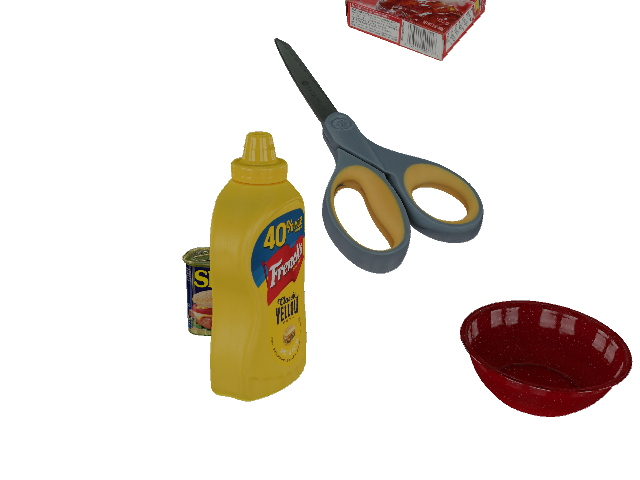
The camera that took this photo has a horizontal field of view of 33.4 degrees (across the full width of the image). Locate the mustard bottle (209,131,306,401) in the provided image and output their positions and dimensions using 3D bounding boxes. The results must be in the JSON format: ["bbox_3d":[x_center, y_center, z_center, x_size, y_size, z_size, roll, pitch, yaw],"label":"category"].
[{"bbox_3d":[-0.045,0.015,0.792,0.058,0.192,0.096,9,18,28],"label":"mustard bottle"}]

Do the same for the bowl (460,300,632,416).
[{"bbox_3d":[0.211,0.120,1.020,0.162,0.055,0.162,4,27,-2],"label":"bowl"}]

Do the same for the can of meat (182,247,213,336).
[{"bbox_3d":[-0.094,0.056,1.140,0.102,0.084,0.057,3,16,9],"label":"can of meat"}]

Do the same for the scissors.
[{"bbox_3d":[0.031,-0.058,0.612,0.096,0.016,0.202,-1,44,-10],"label":"scissors"}]

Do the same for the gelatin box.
[{"bbox_3d":[0.075,-0.185,0.840,0.089,0.030,0.073,25,54,22],"label":"gelatin box"}]
